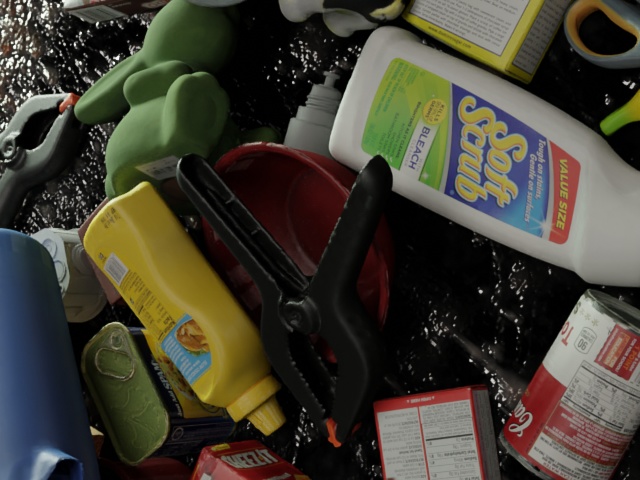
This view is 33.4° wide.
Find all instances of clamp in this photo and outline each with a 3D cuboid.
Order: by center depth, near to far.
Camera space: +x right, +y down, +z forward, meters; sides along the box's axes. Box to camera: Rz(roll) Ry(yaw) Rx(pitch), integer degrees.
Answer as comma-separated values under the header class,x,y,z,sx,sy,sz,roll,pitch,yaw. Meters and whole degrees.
class,x,y,z,sx,sy,sz,roll,pitch,yaw
clamp,0.000,0.036,0.672,0.165,0.036,0.210,-3,113,43
clamp,-0.265,-0.065,0.949,0.172,0.039,0.120,-28,71,30

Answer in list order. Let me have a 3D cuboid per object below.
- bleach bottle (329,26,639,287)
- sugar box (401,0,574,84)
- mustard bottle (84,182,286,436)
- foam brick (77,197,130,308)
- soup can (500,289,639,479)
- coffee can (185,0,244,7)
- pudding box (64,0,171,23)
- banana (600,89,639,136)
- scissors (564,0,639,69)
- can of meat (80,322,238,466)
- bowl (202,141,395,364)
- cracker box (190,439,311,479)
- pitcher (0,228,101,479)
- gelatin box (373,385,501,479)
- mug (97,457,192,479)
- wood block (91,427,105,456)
class,x,y,z,sx,sy,sz,roll,pitch,yaw
bleach bottle,0.127,-0.047,0.657,0.251,0.068,0.102,27,100,32
sugar box,0.133,-0.199,0.679,0.093,0.048,0.176,35,102,33
mustard bottle,-0.088,0.056,0.751,0.191,0.058,0.096,53,148,5
foam brick,-0.148,0.009,0.851,0.053,0.051,0.078,-41,64,26
soup can,0.158,0.088,0.616,0.069,0.068,0.102,35,105,32
coffee can,-0.092,-0.233,0.773,0.103,0.102,0.140,-63,28,12
pudding box,-0.164,-0.238,0.897,0.114,0.039,0.090,-3,82,33
banana,0.251,-0.048,0.587,0.198,0.037,0.070,38,129,34
scissors,0.214,-0.113,0.591,0.096,0.016,0.202,-55,38,6
can of meat,-0.118,0.113,0.799,0.058,0.083,0.102,-42,64,25
bowl,-0.005,0.001,0.726,0.162,0.055,0.162,22,127,32
cracker box,-0.019,0.260,0.721,0.214,0.072,0.164,28,101,34
pitcher,-0.240,0.120,0.774,0.149,0.145,0.243,-16,54,-4
gelatin box,0.078,0.143,0.691,0.073,0.030,0.089,-15,78,32
mug,-0.138,0.219,0.803,0.093,0.081,0.117,-20,73,32
wood block,-0.294,0.168,0.914,0.206,0.090,0.091,22,99,34
